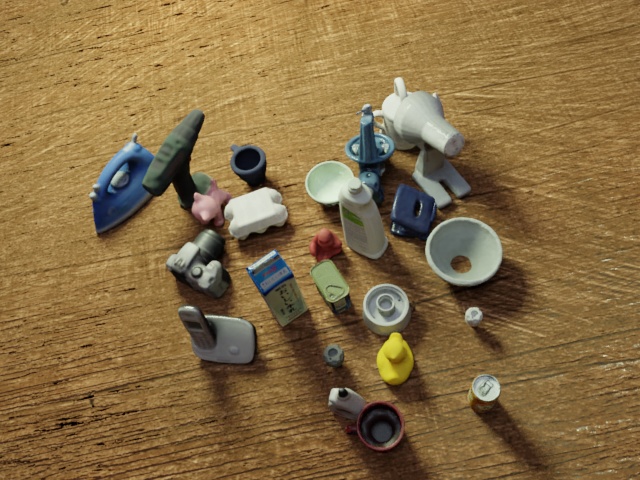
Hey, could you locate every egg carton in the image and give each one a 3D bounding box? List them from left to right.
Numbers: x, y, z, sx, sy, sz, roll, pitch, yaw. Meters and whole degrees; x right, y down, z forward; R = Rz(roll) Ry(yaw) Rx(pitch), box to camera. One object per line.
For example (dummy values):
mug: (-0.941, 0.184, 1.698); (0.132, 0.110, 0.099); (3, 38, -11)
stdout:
egg carton: (-0.158, -0.065, 1.411); (0.150, 0.069, 0.107); (-21, 61, -3)

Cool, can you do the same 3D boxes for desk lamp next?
desk lamp: (0.270, -0.218, 1.347); (0.118, 0.214, 0.203); (-30, 62, -8)

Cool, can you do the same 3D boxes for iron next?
iron: (-0.515, -0.148, 1.468); (0.118, 0.142, 0.258); (25, 68, 20)

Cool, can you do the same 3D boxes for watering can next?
watering can: (0.212, -0.325, 1.425); (0.173, 0.194, 0.100); (-28, 61, -7)

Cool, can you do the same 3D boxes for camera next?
camera: (-0.274, 0.045, 1.351); (0.142, 0.101, 0.137); (24, 68, 20)

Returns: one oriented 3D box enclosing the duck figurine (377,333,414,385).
duck figurine: (0.155, 0.243, 1.187); (0.077, 0.086, 0.104); (4, 62, 11)

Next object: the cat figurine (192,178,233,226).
cat figurine: (-0.274, -0.091, 1.414); (0.067, 0.118, 0.128); (9, 63, 13)

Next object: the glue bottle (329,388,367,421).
glue bottle: (0.050, 0.313, 1.115); (0.078, 0.173, 0.037); (9, 63, 14)

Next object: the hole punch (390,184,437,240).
hole punch: (0.220, -0.067, 1.343); (0.101, 0.091, 0.109); (11, 64, 14)

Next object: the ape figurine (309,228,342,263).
ape figurine: (0.012, 0.005, 1.335); (0.077, 0.092, 0.076); (4, 62, 11)

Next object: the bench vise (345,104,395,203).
bench vise: (0.127, -0.201, 1.356); (0.121, 0.220, 0.207); (-15, 61, 1)

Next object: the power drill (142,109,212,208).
power drill: (-0.336, -0.183, 1.422); (0.075, 0.209, 0.230); (25, 68, 21)

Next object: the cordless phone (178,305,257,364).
cordless phone: (-0.217, 0.193, 1.213); (0.147, 0.185, 0.094); (1, 62, 9)

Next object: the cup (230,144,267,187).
cup: (-0.183, -0.188, 1.467); (0.092, 0.095, 0.117); (-41, 64, -13)

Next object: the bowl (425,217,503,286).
bowl: (0.319, 0.038, 1.281); (0.167, 0.075, 0.167); (-4, 61, 7)
